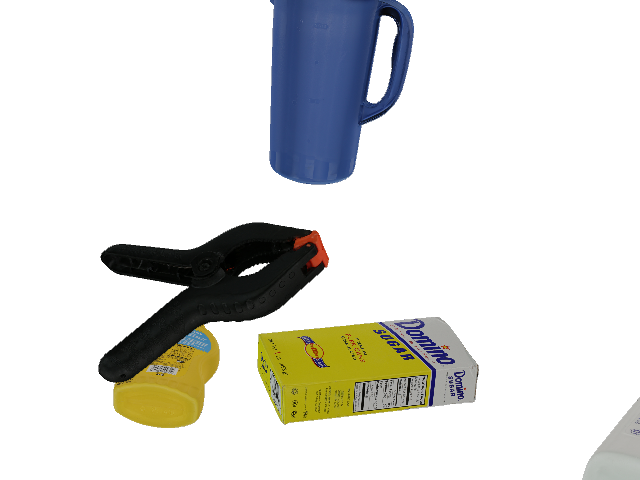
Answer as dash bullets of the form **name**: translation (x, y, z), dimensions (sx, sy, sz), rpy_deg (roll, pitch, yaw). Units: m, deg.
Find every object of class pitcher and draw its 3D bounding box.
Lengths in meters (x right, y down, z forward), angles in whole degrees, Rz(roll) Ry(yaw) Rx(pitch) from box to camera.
- **pitcher**: translation (0.010, -0.194, 1.288), dimensions (0.144, 0.243, 0.149), rpy_deg (-8, 29, -26)

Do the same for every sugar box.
- **sugar box**: translation (0.040, 0.111, 0.938), dimensions (0.176, 0.048, 0.093), rpy_deg (-7, 27, -14)

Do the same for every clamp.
- **clamp**: translation (-0.080, 0.037, 0.735), dimensions (0.172, 0.120, 0.039), rpy_deg (-12, -39, 14)

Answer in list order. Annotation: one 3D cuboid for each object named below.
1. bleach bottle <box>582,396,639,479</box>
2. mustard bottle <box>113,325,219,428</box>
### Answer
- **bleach bottle**: translation (0.247, 0.105, 0.628), dimensions (0.103, 0.068, 0.250), rpy_deg (19, 29, 32)
- **mustard bottle**: translation (-0.167, 0.139, 1.227), dimensions (0.096, 0.058, 0.191), rpy_deg (6, 25, 4)
